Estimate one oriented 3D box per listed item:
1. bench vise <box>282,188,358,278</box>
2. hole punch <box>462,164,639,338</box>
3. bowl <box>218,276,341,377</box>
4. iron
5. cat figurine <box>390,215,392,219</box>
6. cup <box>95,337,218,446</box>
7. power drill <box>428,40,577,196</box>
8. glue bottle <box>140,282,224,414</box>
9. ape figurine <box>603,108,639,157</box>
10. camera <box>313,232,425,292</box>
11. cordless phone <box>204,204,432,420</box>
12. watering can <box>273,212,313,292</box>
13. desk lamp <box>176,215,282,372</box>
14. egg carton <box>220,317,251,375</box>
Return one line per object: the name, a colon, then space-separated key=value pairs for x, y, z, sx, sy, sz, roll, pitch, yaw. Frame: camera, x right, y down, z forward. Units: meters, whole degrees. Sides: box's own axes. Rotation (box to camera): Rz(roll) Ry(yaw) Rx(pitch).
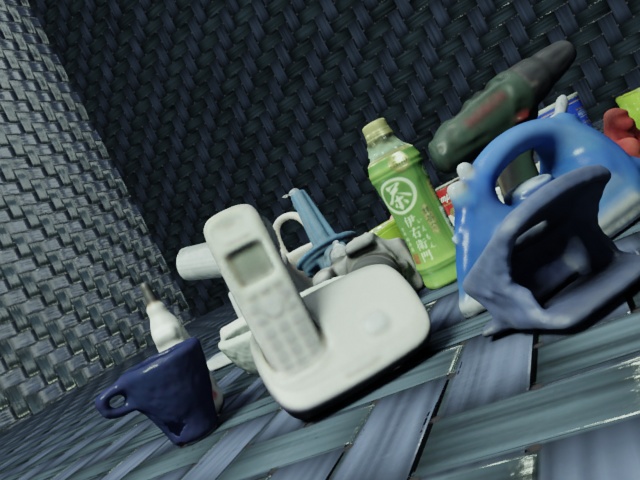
bench vise: x=0.019 y=-0.002 z=0.974 sx=0.122 sy=0.220 sz=0.207 roll=-28 pitch=1 yaw=-25
hole punch: x=0.157 y=0.009 z=0.411 sx=0.109 sy=0.091 sz=0.101 roll=-28 pitch=1 yaw=-22
bowl: x=-0.026 y=0.109 z=0.649 sx=0.167 sy=0.075 sz=0.167 roll=-27 pitch=1 yaw=1
iron: x=0.202 y=-0.046 z=0.565 sx=0.259 sy=0.141 sz=0.118 roll=-28 pitch=1 yaw=-27
cat figurine: x=0.158 y=-0.017 z=1.020 sx=0.067 sy=0.118 sz=0.128 roll=-27 pitch=1 yaw=17
cup: x=-0.157 y=0.167 z=0.584 sx=0.118 sy=0.095 sz=0.091 roll=-28 pitch=1 yaw=-33
power drill: x=0.270 y=-0.122 z=0.753 sx=0.229 sy=0.208 sz=0.075 roll=-27 pitch=1 yaw=0
glue bottle: x=-0.168 y=0.127 z=0.672 sx=0.037 sy=0.173 sz=0.078 roll=-28 pitch=1 yaw=-8
ape figurine: x=0.456 y=-0.155 z=0.860 sx=0.078 sy=0.092 sz=0.076 roll=-28 pitch=1 yaw=-28
camera: x=0.054 y=0.051 z=0.742 sx=0.143 sy=0.101 sz=0.137 roll=-27 pitch=1 yaw=12
cordless phone: x=-0.006 y=0.039 z=0.486 sx=0.148 sy=0.185 sz=0.094 roll=-28 pitch=1 yaw=-11
watering can: x=-0.031 y=0.036 z=1.141 sx=0.101 sy=0.194 sz=0.173 roll=-27 pitch=1 yaw=8
desk lamp: x=-0.141 y=0.085 z=0.976 sx=0.203 sy=0.213 sz=0.118 roll=-27 pitch=1 yaw=21
egg carton: x=-0.089 y=0.142 z=0.835 sx=0.107 sy=0.069 sz=0.150 roll=-28 pitch=1 yaw=-16
